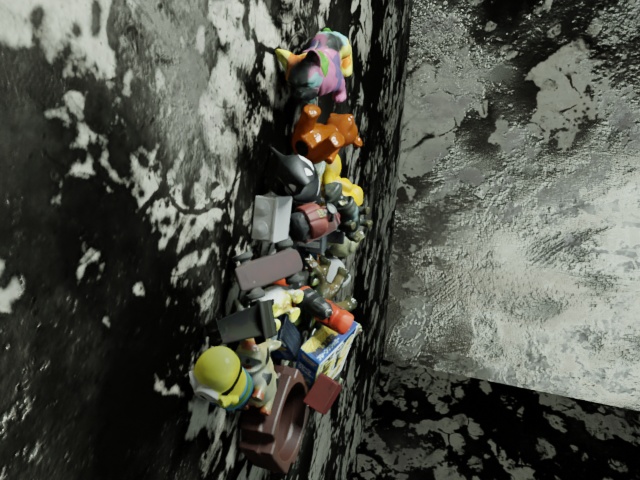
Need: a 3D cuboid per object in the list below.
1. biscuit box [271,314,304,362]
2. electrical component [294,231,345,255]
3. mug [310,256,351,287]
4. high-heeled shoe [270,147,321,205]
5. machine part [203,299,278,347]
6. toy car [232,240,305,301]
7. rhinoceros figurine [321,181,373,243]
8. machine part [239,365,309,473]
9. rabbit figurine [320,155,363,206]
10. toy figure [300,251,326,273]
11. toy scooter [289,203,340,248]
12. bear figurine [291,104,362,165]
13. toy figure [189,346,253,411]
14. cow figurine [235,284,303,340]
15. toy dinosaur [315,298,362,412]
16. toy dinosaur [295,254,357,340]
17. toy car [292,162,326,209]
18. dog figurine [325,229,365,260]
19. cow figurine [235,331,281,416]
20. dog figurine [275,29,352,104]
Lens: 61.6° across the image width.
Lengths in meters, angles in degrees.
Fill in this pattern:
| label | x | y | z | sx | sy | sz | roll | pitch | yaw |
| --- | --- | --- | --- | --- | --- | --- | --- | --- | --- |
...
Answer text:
| label | x | y | z | sx | sy | sz | roll | pitch | yaw |
| --- | --- | --- | --- | --- | --- | --- | --- | --- | --- |
| biscuit box | -0.088 | 0.221 | 1.219 | 0.202 | 0.059 | 0.063 | 71 | 30 | -61 |
| electrical component | -0.003 | -0.004 | 1.304 | 0.048 | 0.119 | 0.074 | -50 | 148 | -65 |
| mug | 0.025 | 0.111 | 1.528 | 0.107 | 0.110 | 0.080 | -47 | 152 | -47 |
| high-heeled shoe | -0.021 | -0.104 | 1.094 | 0.086 | 0.145 | 0.248 | -45 | 145 | 3 |
| machine part | -0.130 | 0.146 | 0.916 | 0.139 | 0.039 | 0.084 | -6 | 96 | -44 |
| toy car | -0.099 | 0.056 | 1.012 | 0.202 | 0.053 | 0.089 | -19 | 93 | -58 |
| rhinoceros figurine | 0.060 | -0.071 | 1.296 | 0.073 | 0.112 | 0.190 | -48 | 148 | -11 |
| machine part | -0.098 | 0.396 | 1.199 | 0.200 | 0.087 | 0.201 | 73 | 27 | -49 |
| rabbit figurine | 0.023 | -0.145 | 1.400 | 0.162 | 0.122 | 0.173 | -34 | 117 | -59 |
| toy figure | -0.020 | 0.055 | 1.399 | 0.154 | 0.058 | 0.064 | 38 | 52 | -68 |
| toy scooter | -0.007 | -0.040 | 1.170 | 0.075 | 0.135 | 0.184 | 64 | -15 | 7 |
| bear figurine | 0.031 | -0.243 | 1.200 | 0.196 | 0.120 | 0.132 | -32 | 173 | -39 |
| toy figure | -0.160 | 0.234 | 0.901 | 0.180 | 0.082 | 0.089 | 65 | 39 | -63 |
| cow figurine | -0.115 | 0.131 | 1.029 | 0.167 | 0.098 | 0.068 | -20 | 124 | -53 |
| toy dinosaur | 0.020 | 0.352 | 1.633 | 0.192 | 0.131 | 0.404 | 13 | 90 | -64 |
| toy dinosaur | -0.001 | 0.198 | 1.403 | 0.198 | 0.105 | 0.470 | -48 | 147 | -25 |
| toy car | -0.023 | -0.142 | 1.268 | 0.073 | 0.056 | 0.201 | 46 | 55 | -72 |
| dog figurine | 0.033 | 0.007 | 1.491 | 0.190 | 0.121 | 0.172 | -48 | 124 | -55 |
| cow figurine | -0.122 | 0.252 | 1.052 | 0.194 | 0.086 | 0.127 | 84 | 19 | -54 |
| dog figurine | -0.011 | -0.363 | 1.091 | 0.219 | 0.109 | 0.191 | 12 | 88 | -73 |
